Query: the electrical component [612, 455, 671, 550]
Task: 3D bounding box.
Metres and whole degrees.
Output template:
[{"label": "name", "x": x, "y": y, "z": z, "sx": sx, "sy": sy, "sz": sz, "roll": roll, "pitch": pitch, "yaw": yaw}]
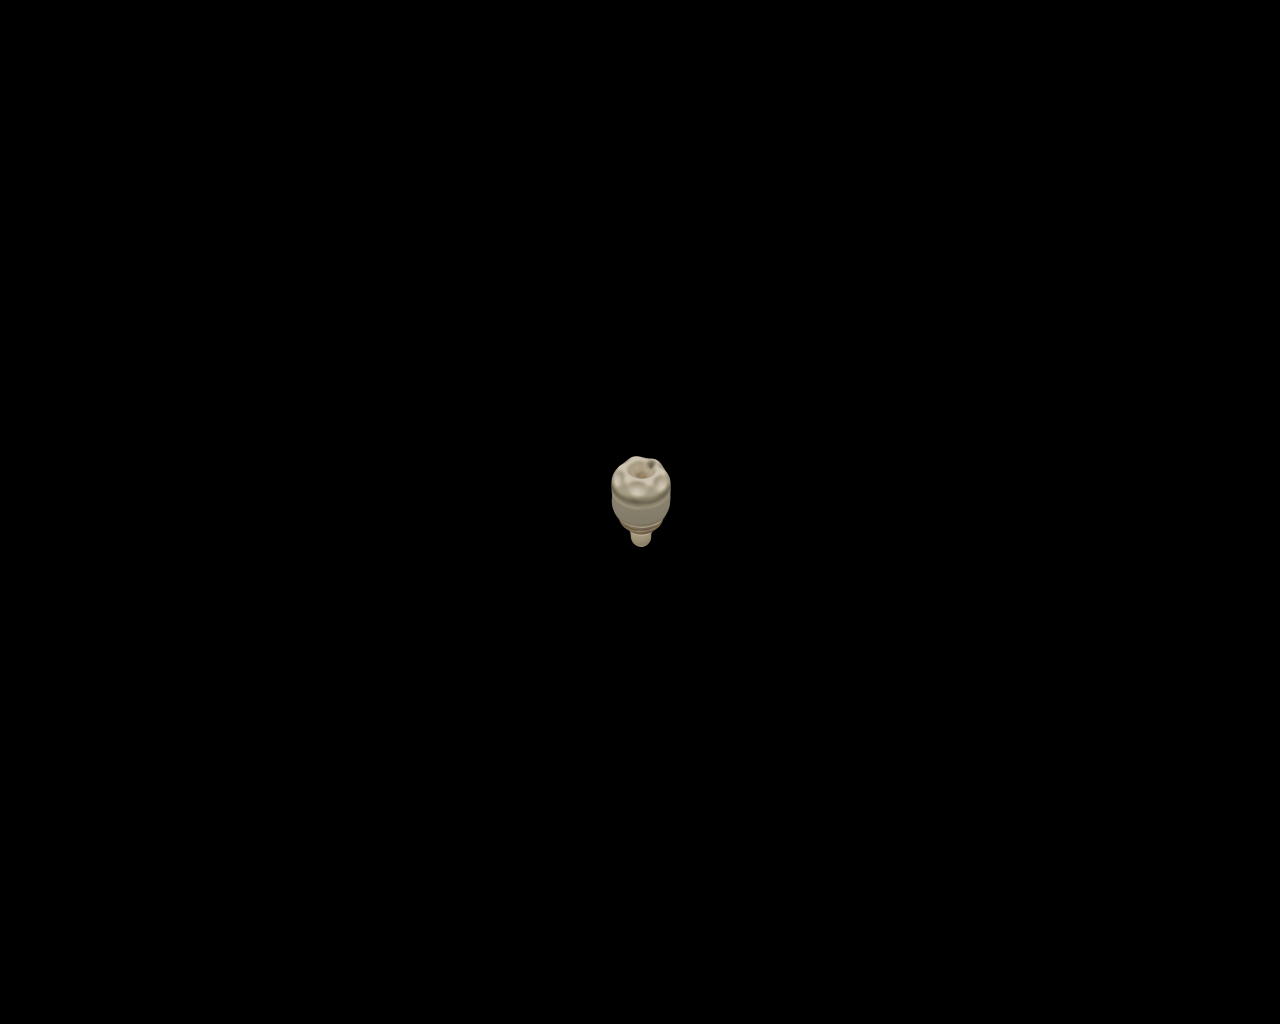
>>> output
[{"label": "electrical component", "x": 0.001, "y": -0.003, "z": 0.650, "sx": 0.035, "sy": 0.061, "sz": 0.035, "roll": 0, "pitch": 41, "yaw": 0}]
